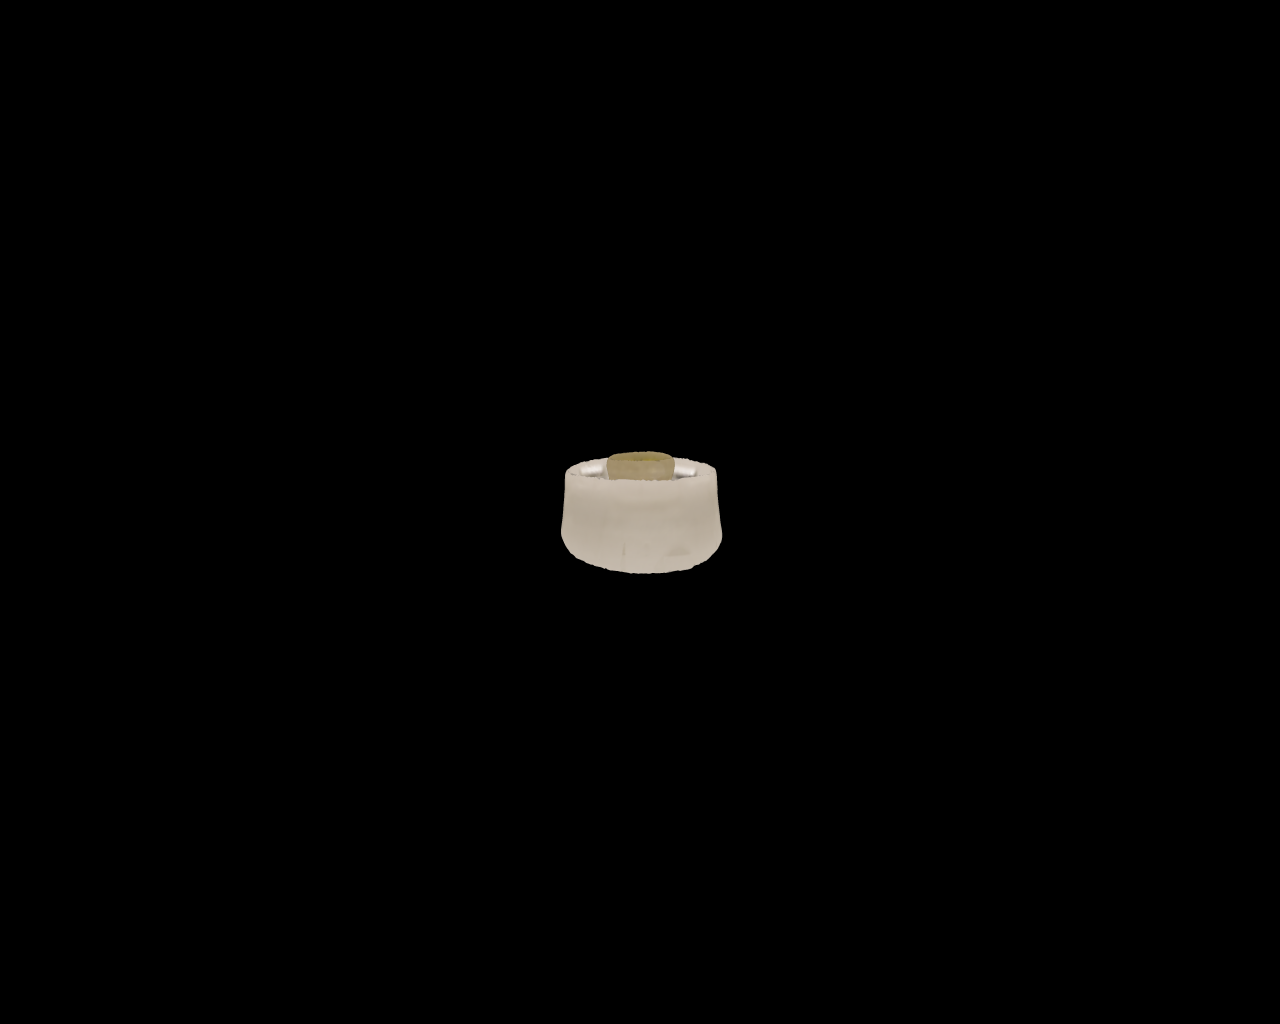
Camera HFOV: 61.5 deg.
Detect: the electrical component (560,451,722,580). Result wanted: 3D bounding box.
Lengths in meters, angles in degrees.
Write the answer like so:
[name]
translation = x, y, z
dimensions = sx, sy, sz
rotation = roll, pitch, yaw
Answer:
[electrical component]
translation = 0.001, -0.003, 0.650
dimensions = 0.099, 0.064, 0.099
rotation = 0, 11, 0
